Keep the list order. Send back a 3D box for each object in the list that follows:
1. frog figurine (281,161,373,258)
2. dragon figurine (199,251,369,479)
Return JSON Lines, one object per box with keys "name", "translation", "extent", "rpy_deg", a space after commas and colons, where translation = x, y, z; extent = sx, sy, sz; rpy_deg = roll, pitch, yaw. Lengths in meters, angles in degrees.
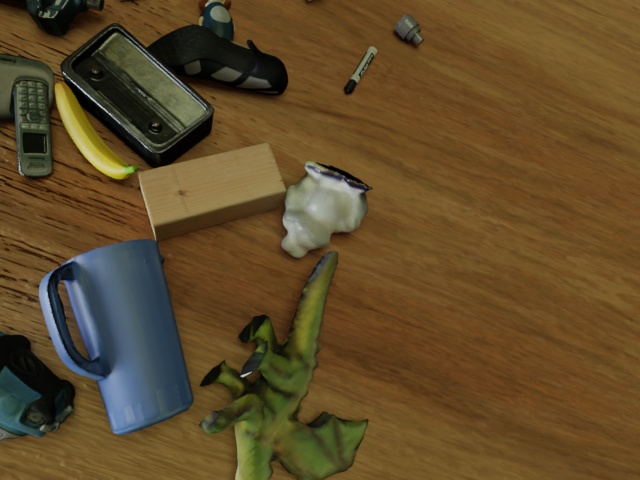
{"name": "frog figurine", "translation": [0.003, -0.043, 0.862], "extent": [0.137, 0.124, 0.158], "rpy_deg": [20, 104, -16]}
{"name": "dragon figurine", "translation": [-0.029, 0.236, 0.760], "extent": [0.241, 0.121, 0.416], "rpy_deg": [48, 68, -14]}
